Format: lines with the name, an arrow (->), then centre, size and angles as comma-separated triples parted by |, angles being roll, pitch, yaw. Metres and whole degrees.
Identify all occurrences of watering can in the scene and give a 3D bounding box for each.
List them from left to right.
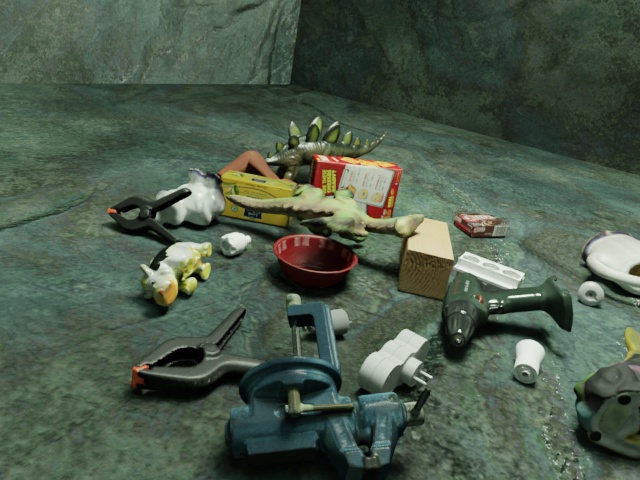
watering can -> 0.765, 0.065, 1.184 | 0.347, 0.102, 0.228 | 6, 22, -7

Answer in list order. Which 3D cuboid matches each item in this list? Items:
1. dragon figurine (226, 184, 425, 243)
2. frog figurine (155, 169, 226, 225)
dragon figurine -> 0.003, -0.053, 1.044 | 0.410, 0.122, 0.243 | 5, 4, -5
frog figurine -> -0.290, -0.072, 1.123 | 0.138, 0.162, 0.120 | 30, -26, 24
